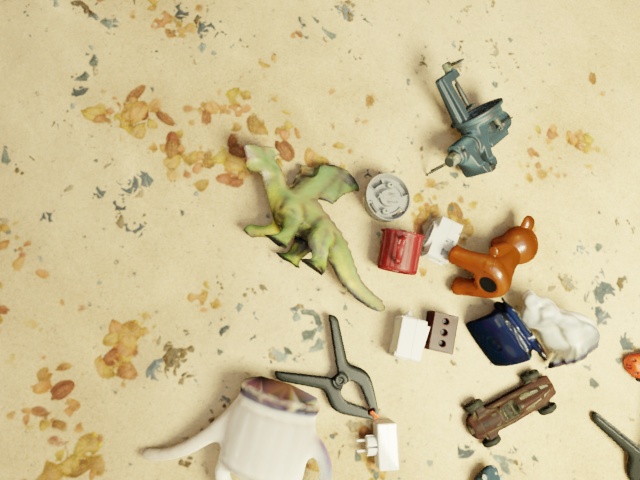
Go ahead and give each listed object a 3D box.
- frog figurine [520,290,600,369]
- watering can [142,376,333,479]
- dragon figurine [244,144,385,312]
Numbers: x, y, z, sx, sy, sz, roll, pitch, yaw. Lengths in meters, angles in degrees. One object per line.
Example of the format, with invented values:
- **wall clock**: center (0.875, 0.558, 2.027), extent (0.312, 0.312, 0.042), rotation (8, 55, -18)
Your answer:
- **frog figurine**: center (0.471, 0.164, 1.031), extent (0.122, 0.136, 0.161), rotation (-28, 78, 4)
- **watering can**: center (-0.138, 0.357, 0.939), extent (0.348, 0.103, 0.225), rotation (15, 85, 4)
- **dragon figurine**: center (0.003, -0.053, 1.052), extent (0.409, 0.121, 0.246), rotation (33, 69, -7)
